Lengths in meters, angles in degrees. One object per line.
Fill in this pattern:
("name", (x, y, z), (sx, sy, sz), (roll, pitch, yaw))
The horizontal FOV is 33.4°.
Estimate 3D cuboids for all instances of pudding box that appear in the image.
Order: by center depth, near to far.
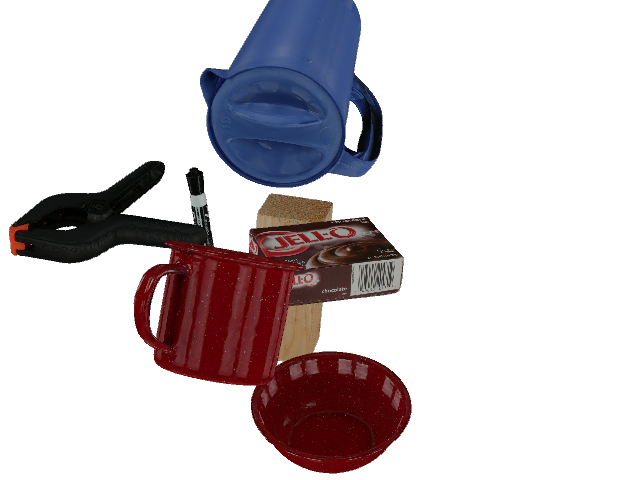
("pudding box", (0.003, 0.016, 0.911), (0.113, 0.039, 0.090), (-4, 26, -17))

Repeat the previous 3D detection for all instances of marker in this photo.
("marker", (-0.132, -0.024, 1.178), (0.020, 0.121, 0.020), (-5, 28, 2))

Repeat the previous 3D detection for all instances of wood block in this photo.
("wood block", (-0.042, 0.051, 1.447), (0.090, 0.206, 0.090), (9, 22, 6))

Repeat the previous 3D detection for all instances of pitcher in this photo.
("pitcher", (-0.016, -0.166, 1.088), (0.145, 0.149, 0.242), (-8, 35, 17))

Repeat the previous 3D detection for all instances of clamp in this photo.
("clamp", (-0.199, -0.025, 0.974), (0.171, 0.039, 0.120), (-6, 37, -19))

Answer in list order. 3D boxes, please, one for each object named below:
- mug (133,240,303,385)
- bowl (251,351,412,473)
("mug", (-0.072, 0.047, 0.695), (0.093, 0.081, 0.117), (11, 1, 42))
("bowl", (0.011, 0.184, 1.083), (0.162, 0.055, 0.162), (-1, 33, 0))
